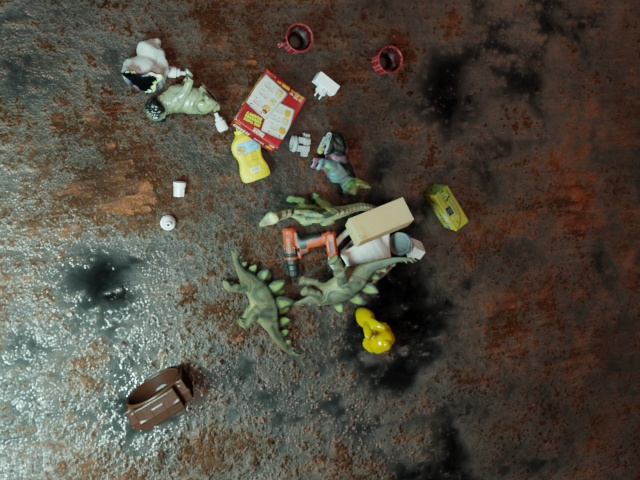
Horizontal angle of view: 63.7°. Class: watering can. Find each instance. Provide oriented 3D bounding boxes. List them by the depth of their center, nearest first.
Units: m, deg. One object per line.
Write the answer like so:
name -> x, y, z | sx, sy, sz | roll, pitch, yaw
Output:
watering can -> 0.196, 0.023, 1.859 | 0.349, 0.222, 0.104 | -35, 14, -9

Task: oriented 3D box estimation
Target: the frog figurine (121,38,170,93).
frog figurine -> -0.530, -0.536, 1.575 | 0.137, 0.163, 0.120 | -6, -31, 4

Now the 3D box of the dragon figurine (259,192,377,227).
dragon figurine -> 0.005, -0.085, 1.699 | 0.410, 0.121, 0.245 | -5, 12, -1
